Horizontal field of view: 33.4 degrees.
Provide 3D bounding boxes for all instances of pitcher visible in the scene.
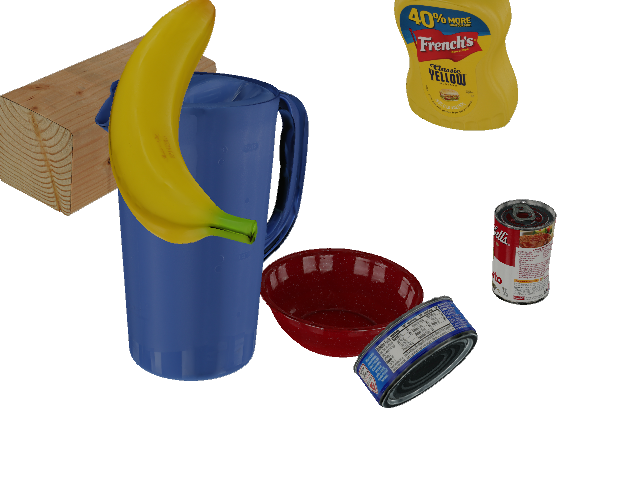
[{"bbox_3d":[-0.095,-0.015,0.883,0.149,0.243,0.145,5,21,6],"label":"pitcher"}]

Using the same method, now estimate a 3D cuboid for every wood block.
[{"bbox_3d":[-0.199,-0.117,1.022,0.090,0.091,0.205,26,37,21],"label":"wood block"}]

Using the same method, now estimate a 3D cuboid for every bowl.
[{"bbox_3d":[0.019,0.068,1.052,0.162,0.055,0.162,3,27,-2],"label":"bowl"}]

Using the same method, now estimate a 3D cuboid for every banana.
[{"bbox_3d":[-0.082,-0.064,0.584,0.069,0.198,0.037,-4,-40,-11],"label":"banana"}]

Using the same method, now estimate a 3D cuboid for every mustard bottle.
[{"bbox_3d":[0.111,-0.178,0.891,0.096,0.058,0.191,15,-35,25],"label":"mustard bottle"}]

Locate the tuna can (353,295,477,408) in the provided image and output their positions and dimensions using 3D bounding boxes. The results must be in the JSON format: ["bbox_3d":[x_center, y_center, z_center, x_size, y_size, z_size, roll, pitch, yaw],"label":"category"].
[{"bbox_3d":[0.067,0.079,0.744,0.086,0.034,0.086,-31,-23,-15],"label":"tuna can"}]

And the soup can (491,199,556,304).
[{"bbox_3d":[0.230,0.013,1.213,0.068,0.102,0.068,-2,30,1],"label":"soup can"}]
